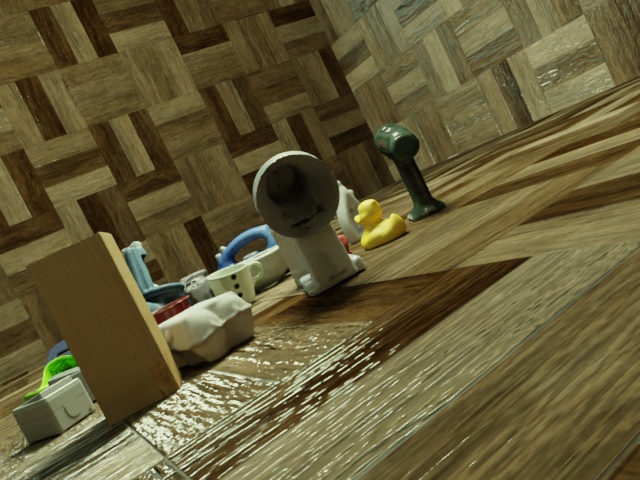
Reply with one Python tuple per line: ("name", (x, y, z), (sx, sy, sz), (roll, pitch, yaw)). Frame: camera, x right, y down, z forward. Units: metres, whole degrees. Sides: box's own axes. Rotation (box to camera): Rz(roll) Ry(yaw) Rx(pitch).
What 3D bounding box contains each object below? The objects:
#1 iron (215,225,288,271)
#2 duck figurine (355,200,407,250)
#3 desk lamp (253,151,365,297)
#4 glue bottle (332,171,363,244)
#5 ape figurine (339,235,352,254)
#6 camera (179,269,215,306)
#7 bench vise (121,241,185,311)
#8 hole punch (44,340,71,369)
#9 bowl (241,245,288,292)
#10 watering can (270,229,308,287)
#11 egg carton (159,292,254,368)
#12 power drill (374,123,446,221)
("iron", (-0.176, 0.045, 1.435), (0.258, 0.141, 0.119), (-25, 4, 10))
("duck figurine", (0.107, -0.036, 1.075), (0.078, 0.086, 0.104), (-29, 5, -40))
("desk lamp", (-0.024, -0.028, 0.872), (0.118, 0.213, 0.203), (-27, 4, -7))
("glue bottle", (0.062, -0.081, 1.320), (0.078, 0.173, 0.037), (-30, 6, -43))
("ape figurine", (0.010, 0.004, 1.125), (0.076, 0.092, 0.077), (-29, 5, -37))
("camera", (-0.253, 0.112, 1.337), (0.137, 0.101, 0.143), (-28, 4, -26))
("bench vise", (-0.351, 0.105, 1.192), (0.121, 0.220, 0.207), (-27, 4, -9))
("hole punch", (-0.602, 0.286, 1.379), (0.108, 0.091, 0.101), (-26, 4, -4))
("bowl", (-0.133, 0.071, 1.299), (0.167, 0.075, 0.167), (-26, 4, 2))
("watering can", (-0.042, -0.022, 1.047), (0.101, 0.194, 0.172), (-28, 5, -25))
("egg carton", (-0.162, 0.126, 0.788), (0.150, 0.069, 0.107), (-22, 6, 46))
("power drill", (0.178, -0.148, 1.194), (0.075, 0.208, 0.229), (-26, 4, 0))
